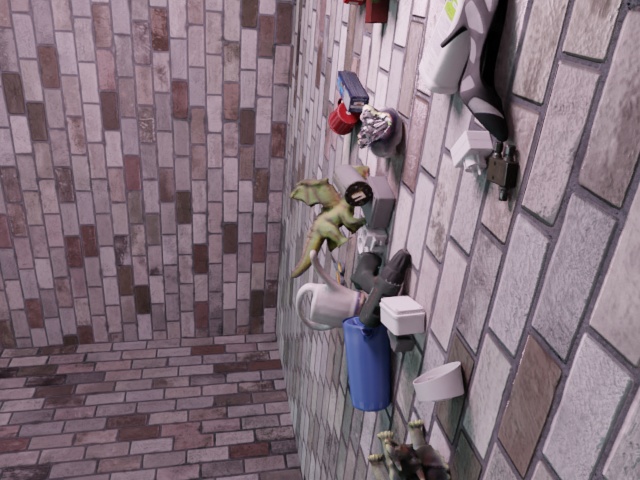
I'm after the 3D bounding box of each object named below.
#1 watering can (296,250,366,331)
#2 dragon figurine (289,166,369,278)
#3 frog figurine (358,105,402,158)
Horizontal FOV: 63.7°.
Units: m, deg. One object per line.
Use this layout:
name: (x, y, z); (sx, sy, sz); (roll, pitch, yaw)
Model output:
watering can: (0.039, 0.180, 1.624); (0.106, 0.224, 0.339); (-77, -2, -49)
dragon figurine: (0.005, -0.081, 1.602); (0.242, 0.409, 0.123); (52, -173, -5)
frog figurine: (0.167, -0.278, 1.348); (0.159, 0.122, 0.139); (12, -117, -66)
